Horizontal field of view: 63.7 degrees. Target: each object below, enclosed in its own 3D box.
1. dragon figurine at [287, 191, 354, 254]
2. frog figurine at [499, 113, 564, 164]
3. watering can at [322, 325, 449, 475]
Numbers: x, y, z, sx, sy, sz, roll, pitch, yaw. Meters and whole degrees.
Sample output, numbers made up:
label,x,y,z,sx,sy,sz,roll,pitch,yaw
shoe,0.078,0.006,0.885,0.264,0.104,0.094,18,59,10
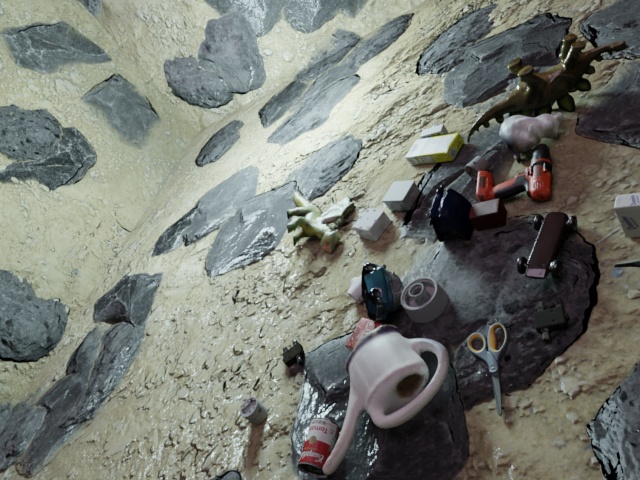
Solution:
label,x,y,z,sx,sy,sz,roll,pitch,yaw
dragon figurine,0.006,-0.091,1.812,0.242,0.119,0.420,-14,37,10
frog figurine,0.581,-0.305,1.409,0.157,0.122,0.140,-37,8,28
watering can,0.115,0.319,1.103,0.348,0.102,0.228,-39,29,0
